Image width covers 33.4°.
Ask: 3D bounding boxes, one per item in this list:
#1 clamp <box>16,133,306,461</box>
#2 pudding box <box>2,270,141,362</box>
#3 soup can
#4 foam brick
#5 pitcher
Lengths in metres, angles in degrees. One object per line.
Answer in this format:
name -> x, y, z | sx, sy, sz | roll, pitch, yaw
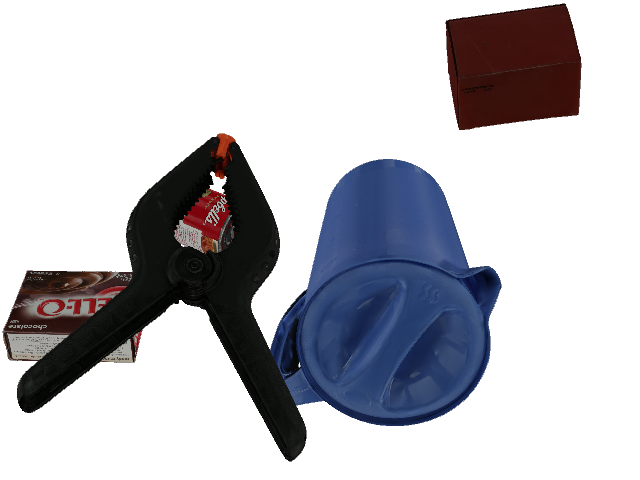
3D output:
clamp -> -0.068, 0.030, 0.646 | 0.164, 0.210, 0.036 | 17, -30, 0
pudding box -> -0.212, 0.066, 0.940 | 0.113, 0.039, 0.090 | -1, 33, 1
soup can -> -0.128, -0.024, 1.153 | 0.102, 0.068, 0.068 | 22, 10, 25
foam brick -> 0.121, -0.110, 0.675 | 0.078, 0.051, 0.053 | -6, -35, 5
pitcher -> 0.045, 0.030, 0.835 | 0.149, 0.145, 0.242 | 10, 24, -2
